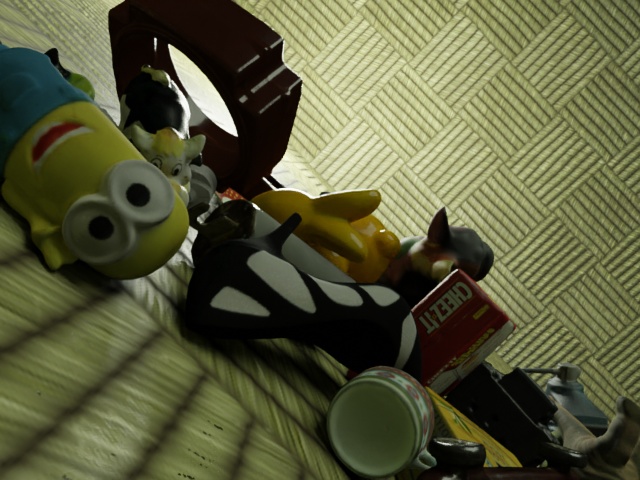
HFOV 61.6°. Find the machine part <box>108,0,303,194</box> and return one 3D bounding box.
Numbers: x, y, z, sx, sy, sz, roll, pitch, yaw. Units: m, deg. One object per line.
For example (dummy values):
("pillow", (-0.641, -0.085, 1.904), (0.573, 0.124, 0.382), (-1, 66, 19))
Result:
("machine part", (-0.129, -0.160, 0.585), (0.201, 0.087, 0.201), (35, -33, 7))

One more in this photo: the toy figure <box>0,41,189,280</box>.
("toy figure", (-0.157, -0.054, 0.335), (0.180, 0.082, 0.089), (43, 10, 3))

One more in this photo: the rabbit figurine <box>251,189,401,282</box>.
("rabbit figurine", (-0.001, -0.002, 0.612), (0.173, 0.122, 0.162), (28, -21, -33))

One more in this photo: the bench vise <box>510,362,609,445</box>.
("bench vise", (0.346, 0.286, 0.837), (0.240, 0.129, 0.223), (-130, -147, -89))

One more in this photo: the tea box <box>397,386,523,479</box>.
("tea box", (0.140, 0.222, 0.495), (0.169, 0.068, 0.098), (42, 9, -29))

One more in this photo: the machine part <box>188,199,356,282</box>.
("machine part", (-0.035, 0.034, 0.512), (0.243, 0.079, 0.079), (37, 12, -41))

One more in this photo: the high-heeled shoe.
("high-heeled shoe", (0.003, 0.089, 0.435), (0.248, 0.086, 0.145), (52, 45, -18))

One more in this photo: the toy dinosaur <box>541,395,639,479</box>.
("toy dinosaur", (0.319, 0.309, 0.497), (0.105, 0.198, 0.472), (43, 9, -22))

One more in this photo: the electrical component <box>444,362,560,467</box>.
("electrical component", (0.202, 0.212, 0.619), (0.115, 0.134, 0.058), (49, 8, 37))

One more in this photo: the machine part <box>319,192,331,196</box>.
("machine part", (0.013, -0.005, 0.799), (0.039, 0.139, 0.084), (2, -16, 26))

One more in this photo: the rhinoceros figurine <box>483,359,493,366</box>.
("rhinoceros figurine", (0.204, 0.194, 0.840), (0.073, 0.112, 0.191), (-6, 28, -39))

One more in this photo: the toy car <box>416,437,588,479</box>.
("toy car", (0.145, 0.197, 0.398), (0.202, 0.089, 0.053), (18, -14, -33))

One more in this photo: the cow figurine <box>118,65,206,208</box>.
("cow figurine", (-0.142, -0.092, 0.480), (0.068, 0.098, 0.168), (6, 28, -31))

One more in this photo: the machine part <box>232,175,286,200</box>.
("machine part", (-0.078, -0.061, 0.831), (0.179, 0.056, 0.179), (44, 7, -7))

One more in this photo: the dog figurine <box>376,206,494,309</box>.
("dog figurine", (0.107, 0.035, 0.684), (0.219, 0.192, 0.108), (102, -9, -69))
